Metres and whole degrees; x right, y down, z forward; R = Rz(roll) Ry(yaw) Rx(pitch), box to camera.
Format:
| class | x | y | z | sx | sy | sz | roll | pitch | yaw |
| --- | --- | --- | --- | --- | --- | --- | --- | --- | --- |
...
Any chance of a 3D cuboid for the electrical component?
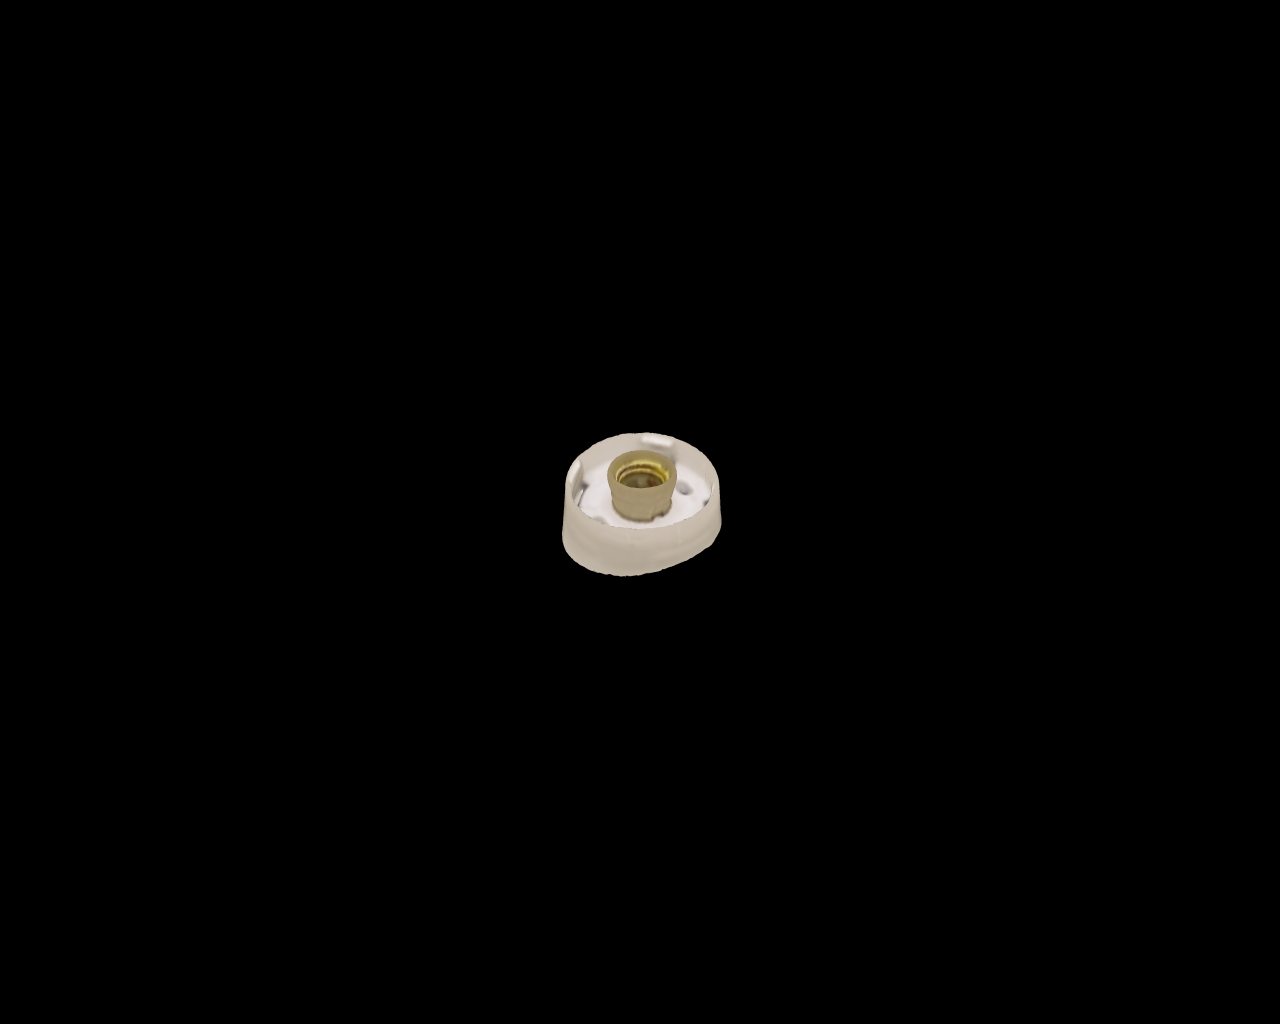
| class | x | y | z | sx | sy | sz | roll | pitch | yaw |
| --- | --- | --- | --- | --- | --- | --- | --- | --- | --- |
| electrical component | 0.001 | -0.003 | 0.650 | 0.099 | 0.064 | 0.099 | 0 | 43 | 0 |
